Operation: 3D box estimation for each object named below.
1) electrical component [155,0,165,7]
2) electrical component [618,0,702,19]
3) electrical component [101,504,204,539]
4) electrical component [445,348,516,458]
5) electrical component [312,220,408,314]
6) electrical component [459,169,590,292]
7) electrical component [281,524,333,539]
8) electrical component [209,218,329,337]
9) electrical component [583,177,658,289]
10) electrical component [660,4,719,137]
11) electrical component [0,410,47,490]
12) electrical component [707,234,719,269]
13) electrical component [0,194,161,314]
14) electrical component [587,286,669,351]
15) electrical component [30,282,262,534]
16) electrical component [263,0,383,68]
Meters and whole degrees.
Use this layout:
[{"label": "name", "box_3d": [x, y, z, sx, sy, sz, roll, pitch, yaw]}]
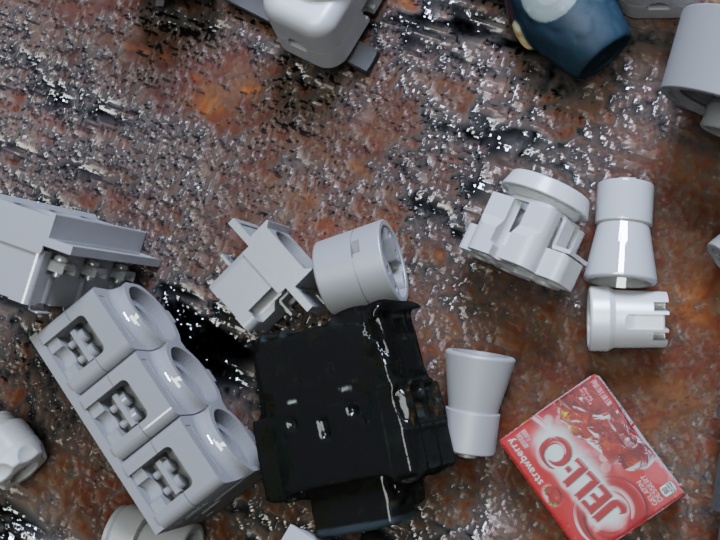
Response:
[{"label": "electrical component", "box_3d": [-0.121, -0.253, 0.744, 0.063, 0.079, 0.121, 1, 83, -15]}, {"label": "electrical component", "box_3d": [0.188, -0.211, 0.667, 0.054, 0.059, 0.095, 3, 84, 14]}, {"label": "electrical component", "box_3d": [-0.138, 0.183, 0.713, 0.055, 0.045, 0.045, 12, 87, 16]}, {"label": "electrical component", "box_3d": [0.071, 0.084, 0.674, 0.044, 0.044, 0.065, 8, 90, 15]}, {"label": "electrical component", "box_3d": [0.000, 0.000, 0.694, 0.047, 0.055, 0.055, -15, 80, 16]}, {"label": "electrical component", "box_3d": [0.107, -0.026, 0.665, 0.078, 0.058, 0.057, 22, 86, 42]}, {"label": "electrical component", "box_3d": [-0.034, 0.247, 0.655, 0.089, 0.062, 0.150, 26, 82, 30]}, {"label": "electrical component", "box_3d": [-0.061, 0.007, 0.715, 0.064, 0.042, 0.081, -45, 75, 10]}, {"label": "electrical component", "box_3d": [0.162, -0.024, 0.663, 0.044, 0.044, 0.065, 3, 80, 15]}, {"label": "electrical component", "box_3d": [0.228, -0.105, 0.623, 0.108, 0.108, 0.060, 22, 95, 15]}, {"label": "electrical component", "box_3d": [-0.252, 0.118, 0.750, 0.043, 0.043, 0.062, -44, 74, 6]}, {"label": "electrical component", "box_3d": [0.242, -0.011, 0.634, 0.047, 0.055, 0.055, -42, 76, 3]}, {"label": "electrical component", "box_3d": [-0.196, -0.007, 0.709, 0.079, 0.121, 0.063, 18, 91, 15]}, {"label": "electrical component", "box_3d": [0.163, 0.030, 0.657, 0.046, 0.040, 0.040, 1, 84, 9]}, {"label": "electrical component", "box_3d": [-0.131, 0.086, 0.699, 0.062, 0.089, 0.150, -38, 76, 7]}, {"label": "electrical component", "box_3d": [-0.019, -0.190, 0.709, 0.054, 0.059, 0.095, 28, 81, 15]}]
